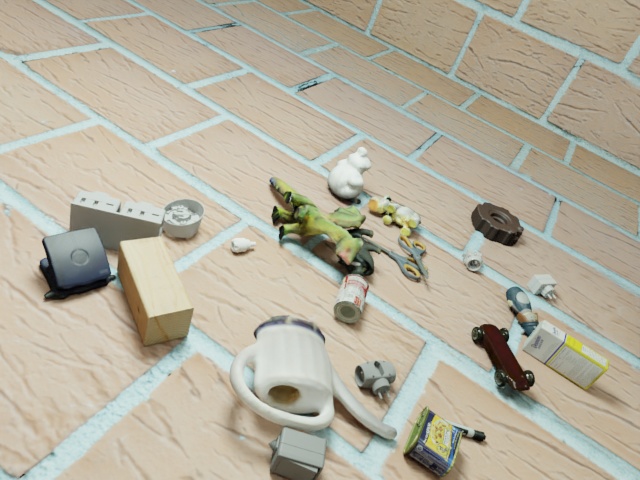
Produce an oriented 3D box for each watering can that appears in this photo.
[{"bbox_3d":[-0.014,0.269,0.998,0.346,0.102,0.230,21,34,-23],"label":"watering can"}]

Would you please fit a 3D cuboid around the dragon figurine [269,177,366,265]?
[{"bbox_3d":[0.004,-0.071,1.404,0.242,0.120,0.419,8,31,-20],"label":"dragon figurine"}]

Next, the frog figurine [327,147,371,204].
[{"bbox_3d":[0.095,-0.208,1.594,0.122,0.156,0.141,6,39,-19],"label":"frog figurine"}]
